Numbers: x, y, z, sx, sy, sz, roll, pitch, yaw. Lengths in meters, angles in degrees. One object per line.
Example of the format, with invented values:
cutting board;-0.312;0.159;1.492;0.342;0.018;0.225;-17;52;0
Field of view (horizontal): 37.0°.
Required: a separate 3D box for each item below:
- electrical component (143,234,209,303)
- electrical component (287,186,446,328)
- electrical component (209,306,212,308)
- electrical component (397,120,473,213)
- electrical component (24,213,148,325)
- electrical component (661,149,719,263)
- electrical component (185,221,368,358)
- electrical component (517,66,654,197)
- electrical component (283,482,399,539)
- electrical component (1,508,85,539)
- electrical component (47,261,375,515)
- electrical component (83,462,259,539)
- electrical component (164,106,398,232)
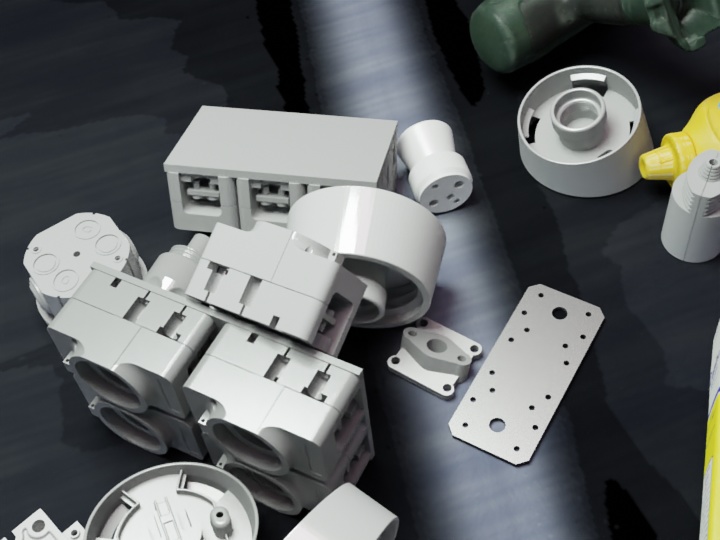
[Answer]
electrical component;-0.123;0.002;0.755;0.043;0.043;0.062;17;56;17
electrical component;0.000;0.000;0.709;0.108;0.108;0.060;5;60;9
electrical component;-0.080;0.021;0.719;0.040;0.078;0.040;6;46;-6
electrical component;0.055;-0.076;0.795;0.045;0.045;0.055;-15;54;-6
electrical component;-0.192;0.004;0.755;0.080;0.051;0.080;-3;53;3
electrical component;0.234;-0.046;0.734;0.043;0.081;0.043;-3;53;3
electrical component;-0.048;0.008;0.638;0.089;0.050;0.055;18;80;28
electrical component;0.168;-0.103;0.808;0.099;0.064;0.099;-8;59;14
electrical component;-0.023;0.165;0.594;0.064;0.099;0.099;26;60;16
electrical component;-0.185;0.176;0.624;0.066;0.055;0.048;-39;60;-21
electrical component;-0.091;0.078;0.657;0.186;0.105;0.060;20;58;19
electrical component;-0.108;0.158;0.622;0.099;0.064;0.099;1;50;-2
electrical component;-0.053;-0.066;0.779;0.150;0.061;0.089;6;37;9
